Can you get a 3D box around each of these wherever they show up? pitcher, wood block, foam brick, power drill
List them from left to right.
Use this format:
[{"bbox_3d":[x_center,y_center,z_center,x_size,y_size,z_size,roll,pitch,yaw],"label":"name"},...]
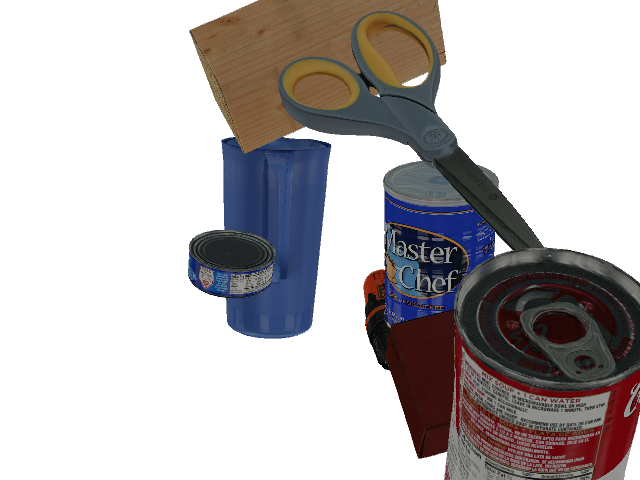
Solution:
[{"bbox_3d":[-0.058,-0.005,1.308,0.145,0.243,0.148,12,15,39],"label":"pitcher"},{"bbox_3d":[0.000,-0.175,0.970,0.206,0.090,0.091,-24,-39,-5],"label":"wood block"},{"bbox_3d":[0.079,0.093,0.696,0.051,0.078,0.053,-12,-29,-7],"label":"foam brick"},{"bbox_3d":[0.143,0.084,1.207,0.187,0.057,0.184,-3,27,-1],"label":"power drill"}]

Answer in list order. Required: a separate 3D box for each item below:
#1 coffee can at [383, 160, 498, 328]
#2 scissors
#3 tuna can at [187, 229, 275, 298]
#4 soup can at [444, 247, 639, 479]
[{"bbox_3d":[0.109,0.009,0.978,0.103,0.140,0.103,-2,24,0],"label":"coffee can"},{"bbox_3d":[0.037,-0.046,0.527,0.096,0.202,0.016,-15,-42,0],"label":"scissors"},{"bbox_3d":[-0.088,0.023,1.053,0.086,0.034,0.086,6,26,-3],"label":"tuna can"},{"bbox_3d":[0.080,0.063,0.387,0.068,0.102,0.068,-1,38,1],"label":"soup can"}]
